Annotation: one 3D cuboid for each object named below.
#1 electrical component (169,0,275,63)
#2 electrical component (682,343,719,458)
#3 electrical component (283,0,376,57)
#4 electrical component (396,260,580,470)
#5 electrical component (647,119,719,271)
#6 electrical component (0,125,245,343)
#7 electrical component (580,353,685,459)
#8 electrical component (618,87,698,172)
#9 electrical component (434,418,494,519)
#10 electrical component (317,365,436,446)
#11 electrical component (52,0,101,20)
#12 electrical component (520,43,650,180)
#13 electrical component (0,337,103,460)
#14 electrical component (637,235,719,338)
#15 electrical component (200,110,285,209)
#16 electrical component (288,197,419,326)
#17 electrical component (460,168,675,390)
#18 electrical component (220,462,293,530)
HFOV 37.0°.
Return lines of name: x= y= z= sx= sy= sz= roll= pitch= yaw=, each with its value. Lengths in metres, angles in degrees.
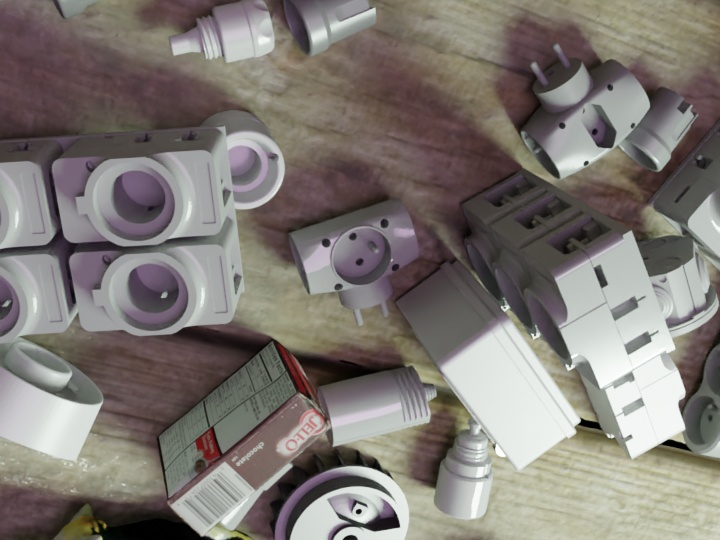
electrical component: x=-0.084 y=-0.141 z=0.648 sx=0.061 sy=0.035 sz=0.035 roll=-14 pitch=113 yaw=-8
electrical component: x=0.313 y=0.086 z=0.838 sx=0.074 sy=0.052 sz=0.138 roll=14 pitch=105 yaw=-20
electrical component: x=-0.018 y=-0.158 z=0.660 sx=0.046 sy=0.040 sz=0.040 roll=-25 pitch=115 yaw=-13
electrical component: x=0.085 y=0.063 z=0.733 sx=0.056 sy=0.108 sz=0.108 roll=-36 pitch=115 yaw=2
electrical component: x=0.316 y=-0.081 z=0.773 sx=0.105 sy=0.060 sz=0.186 roll=38 pitch=96 yaw=-25
electrical component: x=-0.169 y=-0.020 z=0.626 sx=0.186 sy=0.060 sz=0.105 roll=-3 pitch=112 yaw=3
electrical component: x=0.204 y=0.086 z=0.808 sx=0.056 sy=0.050 sz=0.089 roll=-28 pitch=115 yaw=-5
electrical component: x=0.207 y=-0.098 z=0.747 sx=0.040 sy=0.040 sz=0.046 roll=39 pitch=90 yaw=-25
electrical component: x=0.080 y=0.148 z=0.800 sx=0.040 sy=0.040 sz=0.078 roll=3 pitch=108 yaw=-17
electrical component: x=0.014 y=0.094 z=0.759 sx=0.081 sy=0.043 sz=0.043 roll=-12 pitch=112 yaw=-12
electrical component: x=-0.157 y=-0.170 z=0.614 sx=0.046 sy=0.040 sz=0.040 roll=-27 pitch=115 yaw=-12
electrical component: x=0.141 y=-0.114 z=0.719 sx=0.077 sy=0.043 sz=0.079 roll=-39 pitch=115 yaw=0
electrical component: x=-0.211 y=0.080 z=0.661 sx=0.099 sy=0.099 sz=0.064 roll=30 pitch=93 yaw=-24
electrical component: x=0.210 y=0.014 z=0.768 sx=0.080 sy=0.080 sz=0.051 roll=-23 pitch=109 yaw=-7
electrical component: x=-0.076 y=-0.068 z=0.671 sx=0.055 sy=0.047 sz=0.055 roll=-5 pitch=111 yaw=-14
electrical component: x=0.000 y=0.000 z=0.720 sx=0.077 sy=0.044 sz=0.079 roll=-19 pitch=114 yaw=-9
electrical component: x=0.126 y=0.003 z=0.699 sx=0.062 sy=0.150 sz=0.089 roll=-29 pitch=115 yaw=-5
electrical component: x=-0.080 y=0.144 z=0.752 sx=0.065 sy=0.044 sz=0.044 roll=-42 pitch=115 yaw=-4
